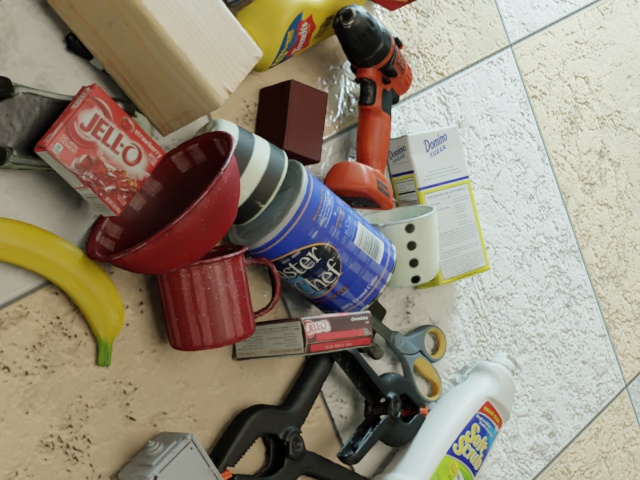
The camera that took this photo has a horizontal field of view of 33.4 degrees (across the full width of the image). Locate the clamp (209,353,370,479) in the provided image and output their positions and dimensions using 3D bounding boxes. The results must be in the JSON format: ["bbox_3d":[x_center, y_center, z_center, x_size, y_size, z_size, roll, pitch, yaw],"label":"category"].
[{"bbox_3d":[-0.029,0.209,1.059,0.209,0.036,0.164,-26,101,-44],"label":"clamp"}]

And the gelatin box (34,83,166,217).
[{"bbox_3d":[-0.183,-0.075,0.892,0.089,0.030,0.073,48,62,-31],"label":"gelatin box"}]

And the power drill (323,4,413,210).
[{"bbox_3d":[0.048,-0.134,1.118,0.184,0.057,0.187,31,66,-65],"label":"power drill"}]

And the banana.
[{"bbox_3d":[-0.231,0.028,0.904,0.197,0.037,0.069,43,57,-29],"label":"banana"}]

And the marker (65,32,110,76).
[{"bbox_3d":[-0.182,-0.153,0.982,0.121,0.020,0.020,34,63,-33],"label":"marker"}]

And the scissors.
[{"bbox_3d":[0.092,0.100,1.172,0.201,0.016,0.096,57,46,-34],"label":"scissors"}]

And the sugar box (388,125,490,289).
[{"bbox_3d":[0.135,-0.039,1.230,0.093,0.048,0.176,-14,90,-42],"label":"sugar box"}]

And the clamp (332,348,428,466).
[{"bbox_3d":[0.062,0.185,1.115,0.171,0.039,0.120,30,61,-48],"label":"clamp"}]

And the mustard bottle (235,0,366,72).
[{"bbox_3d":[-0.034,-0.218,1.071,0.058,0.096,0.191,47,52,9],"label":"mustard bottle"}]

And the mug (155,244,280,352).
[{"bbox_3d":[-0.093,0.051,0.981,0.117,0.093,0.081,-12,98,-13],"label":"mug"}]

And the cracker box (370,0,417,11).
[{"bbox_3d":[0.029,-0.366,1.156,0.213,0.072,0.164,17,70,-39],"label":"cracker box"}]

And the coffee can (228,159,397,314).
[{"bbox_3d":[-0.007,0.001,1.059,0.140,0.103,0.102,39,61,-30],"label":"coffee can"}]

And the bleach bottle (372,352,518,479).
[{"bbox_3d":[0.155,0.216,1.201,0.250,0.068,0.102,-50,125,-35],"label":"bleach bottle"}]

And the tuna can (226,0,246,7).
[{"bbox_3d":[-0.061,-0.267,1.059,0.086,0.086,0.033,-43,111,-36],"label":"tuna can"}]

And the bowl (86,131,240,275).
[{"bbox_3d":[-0.123,-0.022,0.922,0.055,0.162,0.162,52,55,-25],"label":"bowl"}]

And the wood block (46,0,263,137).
[{"bbox_3d":[-0.159,-0.207,0.945,0.206,0.090,0.090,51,45,-20],"label":"wood block"}]

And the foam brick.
[{"bbox_3d":[-0.030,-0.117,1.089,0.051,0.053,0.078,17,74,-39],"label":"foam brick"}]

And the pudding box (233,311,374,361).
[{"bbox_3d":[-0.018,0.092,1.031,0.089,0.114,0.039,-1,81,-42],"label":"pudding box"}]
